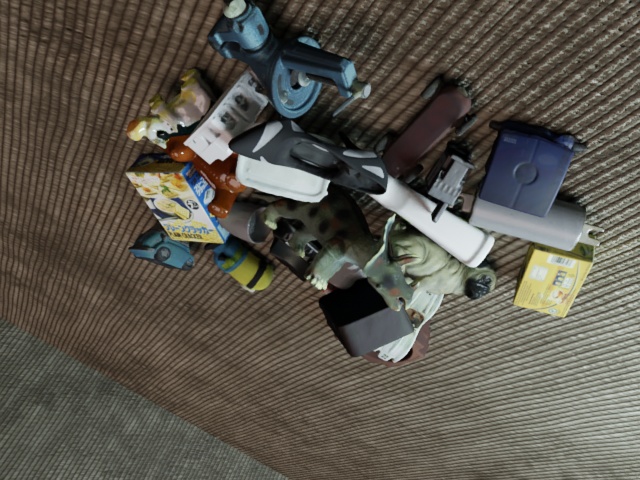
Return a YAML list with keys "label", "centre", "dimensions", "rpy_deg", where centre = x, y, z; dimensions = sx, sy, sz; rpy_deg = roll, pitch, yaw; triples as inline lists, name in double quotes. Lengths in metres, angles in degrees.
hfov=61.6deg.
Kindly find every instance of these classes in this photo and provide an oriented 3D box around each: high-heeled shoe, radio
- label: "high-heeled shoe"
  centre: [-0.011, -0.115, 0.847]
  dimensions: [0.145, 0.249, 0.086]
  rpy_deg: [62, 147, 26]
- label: "radio"
  centre: [0.083, 0.147, 1.074]
  dimensions: [0.230, 0.131, 0.073]
  rpy_deg: [-149, 35, -77]

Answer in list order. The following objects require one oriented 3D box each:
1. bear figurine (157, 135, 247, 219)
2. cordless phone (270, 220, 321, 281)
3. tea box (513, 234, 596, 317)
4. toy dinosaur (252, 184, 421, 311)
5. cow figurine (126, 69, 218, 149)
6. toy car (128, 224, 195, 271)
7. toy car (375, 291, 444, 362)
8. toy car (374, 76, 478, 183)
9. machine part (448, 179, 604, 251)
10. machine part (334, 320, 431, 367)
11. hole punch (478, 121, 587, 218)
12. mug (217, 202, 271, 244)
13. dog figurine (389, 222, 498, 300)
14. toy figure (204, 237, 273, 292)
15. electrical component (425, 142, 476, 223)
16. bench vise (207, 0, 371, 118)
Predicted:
- label: "bear figurine"
  centre: [-0.229, -0.154, 1.025]
  dimensions: [0.196, 0.132, 0.120]
  rpy_deg: [31, 127, -17]
- label: "cordless phone"
  centre: [-0.003, -0.004, 1.131]
  dimensions: [0.184, 0.089, 0.146]
  rpy_deg: [-30, 118, 36]
- label: "tea box"
  centre: [0.413, 0.057, 0.957]
  dimensions: [0.098, 0.068, 0.169]
  rpy_deg: [16, 144, 14]
- label: "toy dinosaur"
  centre: [0.018, -0.032, 1.002]
  dimensions: [0.405, 0.192, 0.131]
  rpy_deg: [51, -177, 32]
- label: "cow figurine"
  centre: [-0.257, -0.216, 0.955]
  dimensions: [0.167, 0.068, 0.098]
  rpy_deg: [-34, 128, 10]
- label: "toy car"
  centre: [-0.379, 0.013, 1.329]
  dimensions: [0.109, 0.103, 0.161]
  rpy_deg: [4, 166, 38]
- label: "toy car"
  centre: [0.187, 0.173, 1.152]
  dimensions: [0.073, 0.201, 0.056]
  rpy_deg: [31, -174, -13]
- label: "toy car"
  centre: [0.161, -0.167, 0.840]
  dimensions: [0.089, 0.053, 0.202]
  rpy_deg: [43, 143, 1]
- label: "machine part"
  centre: [0.334, -0.041, 0.876]
  dimensions: [0.243, 0.079, 0.079]
  rpy_deg: [17, 143, 13]
- label: "machine part"
  centre: [0.147, 0.210, 1.287]
  dimensions: [0.201, 0.087, 0.201]
  rpy_deg: [36, 141, -15]
- label: "hole punch"
  centre: [0.307, -0.106, 0.805]
  dimensions: [0.142, 0.092, 0.115]
  rpy_deg: [20, 140, 13]
- label: "mug"
  centre: [-0.165, -0.038, 1.176]
  dimensions: [0.107, 0.081, 0.109]
  rpy_deg: [19, 155, 29]
- label: "dog figurine"
  centre: [0.236, 0.036, 1.035]
  dimensions: [0.191, 0.121, 0.172]
  rpy_deg: [-11, 116, 4]
- label: "toy figure"
  centre: [-0.192, 0.055, 1.296]
  dimensions: [0.089, 0.082, 0.180]
  rpy_deg: [-17, 125, 45]
- label: "electrical component"
  centre: [0.198, -0.090, 0.864]
  dimensions: [0.048, 0.075, 0.119]
  rpy_deg: [27, 120, -5]
- label: "bench vise"
  centre: [-0.037, -0.258, 0.770]
  dimensions: [0.241, 0.129, 0.223]
  rpy_deg: [26, 155, 29]
